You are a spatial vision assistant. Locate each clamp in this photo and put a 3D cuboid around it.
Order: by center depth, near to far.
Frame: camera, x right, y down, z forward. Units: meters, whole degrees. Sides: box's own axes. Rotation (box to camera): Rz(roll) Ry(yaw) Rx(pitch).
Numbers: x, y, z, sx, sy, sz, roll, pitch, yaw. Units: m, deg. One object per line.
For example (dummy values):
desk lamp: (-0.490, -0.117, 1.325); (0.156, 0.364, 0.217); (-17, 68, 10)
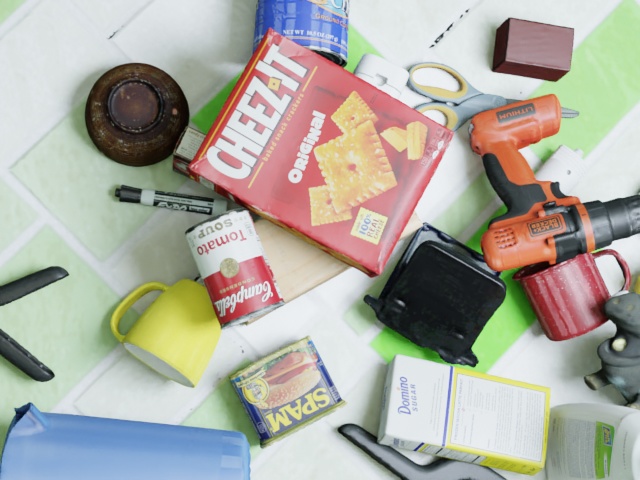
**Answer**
clamp: (-0.343, 0.069, 1.107); (0.171, 0.039, 0.120); (16, 81, -5)
clamp: (0.115, 0.269, 1.142); (0.210, 0.036, 0.164); (-7, 81, -8)

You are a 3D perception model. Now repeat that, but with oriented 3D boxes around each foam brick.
foam brick: (0.239, -0.213, 1.196); (0.078, 0.053, 0.051); (8, 84, -6)

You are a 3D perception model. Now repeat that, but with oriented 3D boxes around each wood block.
wood block: (-0.008, 0.001, 1.127); (0.206, 0.091, 0.090); (-29, 87, -8)

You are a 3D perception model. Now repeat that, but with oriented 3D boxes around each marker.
marker: (-0.160, -0.042, 1.149); (0.121, 0.020, 0.020); (8, 84, -6)

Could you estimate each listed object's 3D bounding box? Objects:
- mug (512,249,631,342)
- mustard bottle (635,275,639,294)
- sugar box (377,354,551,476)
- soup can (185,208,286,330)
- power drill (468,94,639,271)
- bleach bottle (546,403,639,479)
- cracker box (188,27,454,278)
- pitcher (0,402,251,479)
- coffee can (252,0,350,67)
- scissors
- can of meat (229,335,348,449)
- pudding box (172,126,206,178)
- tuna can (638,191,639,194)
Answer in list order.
mug: (0.278, 0.052, 1.153); (0.117, 0.093, 0.081); (-26, 93, 13)
mustard bottle: (0.442, 0.031, 1.181); (0.191, 0.058, 0.096); (-31, 127, -10)
sugar box: (0.154, 0.188, 1.141); (0.176, 0.048, 0.093); (13, 63, -3)
soup can: (-0.083, 0.028, 1.035); (0.068, 0.068, 0.102); (-21, 85, -8)
power drill: (0.245, -0.065, 1.130); (0.184, 0.057, 0.187); (-14, 56, 3)
bleach bottle: (0.295, 0.216, 1.060); (0.068, 0.251, 0.102); (-1, 85, -7)
cracker box: (0.001, -0.084, 1.053); (0.213, 0.072, 0.164); (29, 83, -3)
pitcher: (-0.197, 0.250, 1.071); (0.242, 0.149, 0.145); (5, 68, -9)
coffee can: (-0.018, -0.260, 1.145); (0.102, 0.103, 0.140); (4, 84, -6)
scissors: (0.186, -0.138, 1.201); (0.201, 0.016, 0.096); (22, 83, -4)
can of meat: (-0.035, 0.159, 1.126); (0.102, 0.057, 0.084); (-26, 85, -9)
pudding box: (-0.099, -0.073, 1.124); (0.113, 0.090, 0.039); (23, 81, -5)
tuna can: (0.400, -0.033, 1.207); (0.086, 0.034, 0.086); (1, 84, -7)
